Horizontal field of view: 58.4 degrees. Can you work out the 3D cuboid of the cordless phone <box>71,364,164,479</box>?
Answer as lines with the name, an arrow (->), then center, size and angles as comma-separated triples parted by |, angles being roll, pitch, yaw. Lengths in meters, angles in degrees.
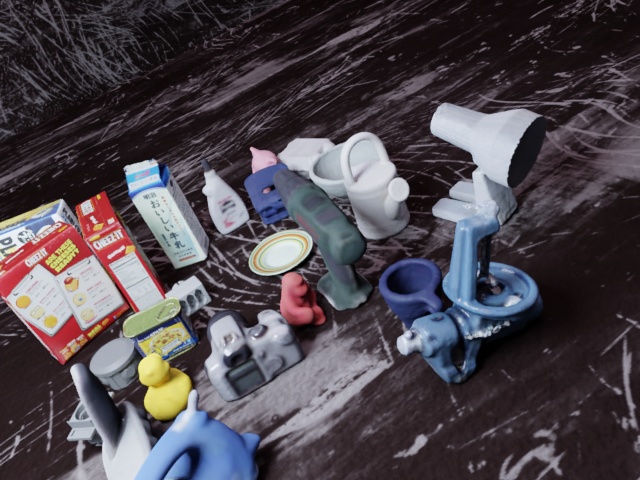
cordless phone -> -0.273, 0.257, 0.755 | 0.094, 0.185, 0.147 | -36, 37, -20

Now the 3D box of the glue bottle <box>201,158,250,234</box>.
glue bottle -> -0.214, -0.099, 1.223 | 0.078, 0.173, 0.037 | -37, 37, -20

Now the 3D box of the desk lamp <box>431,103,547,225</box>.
desk lamp -> 0.271, -0.125, 0.955 | 0.202, 0.214, 0.118 | 19, 51, 44

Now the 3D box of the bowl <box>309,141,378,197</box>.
bowl -> 0.065, -0.141, 1.215 | 0.167, 0.075, 0.167 | -15, 35, 11

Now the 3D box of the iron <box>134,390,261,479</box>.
iron -> -0.179, 0.311, 0.669 | 0.118, 0.142, 0.259 | 1, 40, 30

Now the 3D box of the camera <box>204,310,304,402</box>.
camera -> -0.120, 0.152, 0.891 | 0.143, 0.101, 0.136 | -29, 35, -10

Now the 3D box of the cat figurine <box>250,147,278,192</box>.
cat figurine -> -0.130, -0.173, 1.329 | 0.067, 0.118, 0.127 | -27, 34, -8

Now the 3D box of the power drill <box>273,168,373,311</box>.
power drill -> 0.009, 0.003, 0.928 | 0.076, 0.209, 0.228 | -32, 35, -14

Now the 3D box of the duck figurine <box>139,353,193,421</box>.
duck figurine -> -0.246, 0.219, 0.882 | 0.077, 0.086, 0.104 | -26, 34, -6

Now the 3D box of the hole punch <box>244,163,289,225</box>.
hole punch -> -0.097, -0.102, 1.236 | 0.108, 0.091, 0.101 | -25, 34, -4

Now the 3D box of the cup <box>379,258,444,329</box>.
cup -> 0.147, 0.093, 0.829 | 0.092, 0.095, 0.117 | -30, 35, -12

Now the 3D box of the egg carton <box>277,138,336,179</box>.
egg carton -> -0.028, -0.187, 1.335 | 0.149, 0.069, 0.107 | 6, 43, 35

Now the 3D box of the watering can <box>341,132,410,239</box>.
watering can -> 0.100, -0.104, 1.038 | 0.172, 0.194, 0.101 | 11, 46, 39

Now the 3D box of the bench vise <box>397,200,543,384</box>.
bench vise -> 0.192, 0.071, 0.724 | 0.208, 0.220, 0.121 | -41, 39, -26

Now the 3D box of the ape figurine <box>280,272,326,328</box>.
ape figurine -> -0.035, 0.093, 0.933 | 0.076, 0.092, 0.078 | -4, 38, 24
